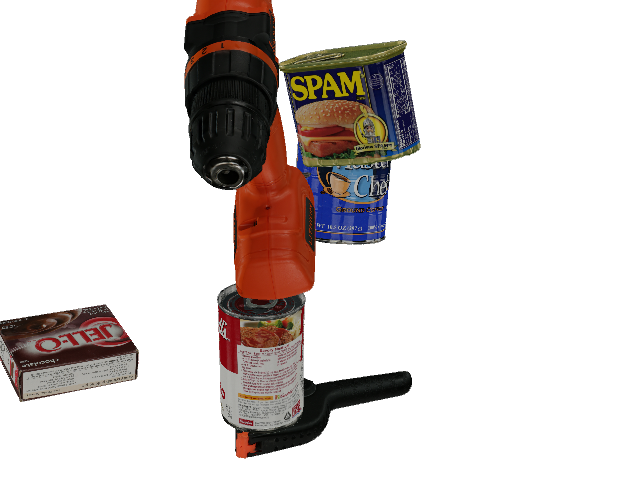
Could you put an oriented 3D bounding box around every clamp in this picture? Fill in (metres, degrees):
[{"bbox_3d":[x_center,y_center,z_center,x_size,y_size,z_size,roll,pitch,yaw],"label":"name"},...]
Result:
[{"bbox_3d":[-0.011,0.160,1.088,0.165,0.036,0.209,16,30,21],"label":"clamp"}]

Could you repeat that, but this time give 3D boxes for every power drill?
[{"bbox_3d":[-0.040,-0.051,0.651,0.057,0.184,0.187,-4,-44,4],"label":"power drill"}]

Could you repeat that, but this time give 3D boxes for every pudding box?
[{"bbox_3d":[-0.237,0.103,0.991,0.113,0.039,0.090,-10,29,-28],"label":"pudding box"}]

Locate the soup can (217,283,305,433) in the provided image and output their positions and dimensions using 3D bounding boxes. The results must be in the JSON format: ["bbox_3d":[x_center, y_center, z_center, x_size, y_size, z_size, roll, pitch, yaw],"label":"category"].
[{"bbox_3d":[-0.046,0.090,0.835,0.068,0.102,0.068,1,22,0],"label":"soup can"}]

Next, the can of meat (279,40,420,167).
[{"bbox_3d":[0.024,-0.105,0.830,0.102,0.084,0.057,1,21,37],"label":"can of meat"}]

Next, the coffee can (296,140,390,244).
[{"bbox_3d":[0.024,-0.075,1.139,0.103,0.140,0.103,4,12,-1],"label":"coffee can"}]
